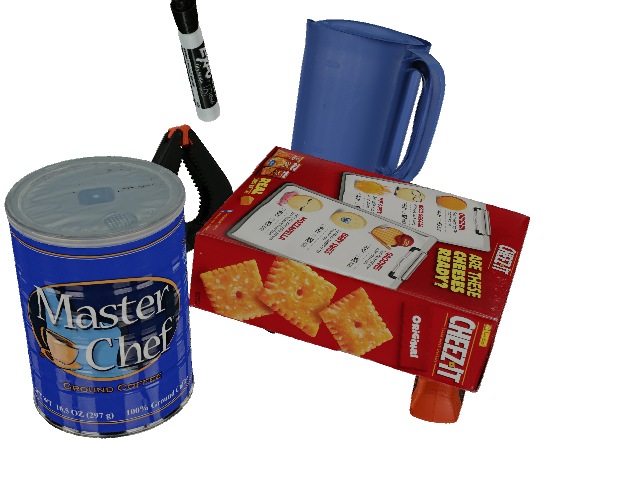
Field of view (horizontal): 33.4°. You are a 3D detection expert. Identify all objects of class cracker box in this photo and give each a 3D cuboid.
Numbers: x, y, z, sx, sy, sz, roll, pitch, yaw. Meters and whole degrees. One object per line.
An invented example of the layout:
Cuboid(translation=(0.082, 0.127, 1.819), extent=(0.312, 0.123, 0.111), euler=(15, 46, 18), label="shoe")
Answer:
Cuboid(translation=(0.033, 0.015, 0.788), extent=(0.214, 0.072, 0.164), euler=(17, 31, 11), label="cracker box")

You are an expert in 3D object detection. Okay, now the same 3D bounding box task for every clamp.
Cuboid(translation=(-0.110, 0.001, 0.977), extent=(0.164, 0.210, 0.036), euler=(0, 0, -34), label="clamp")

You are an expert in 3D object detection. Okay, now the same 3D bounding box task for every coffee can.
Cuboid(translation=(-0.131, 0.033, 0.650), extent=(0.103, 0.140, 0.103), euler=(1, 30, -1), label="coffee can")

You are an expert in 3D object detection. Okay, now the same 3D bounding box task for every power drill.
Cuboid(translation=(0.131, 0.094, 1.114), extent=(0.057, 0.188, 0.184), euler=(10, 26, 11), label="power drill")

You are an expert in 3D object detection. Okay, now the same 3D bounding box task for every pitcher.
Cuboid(translation=(0.037, -0.107, 1.137), extent=(0.145, 0.243, 0.149), euler=(9, 17, -5), label="pitcher")

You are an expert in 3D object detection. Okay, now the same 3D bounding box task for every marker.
Cuboid(translation=(-0.095, -0.138, 0.811), extent=(0.020, 0.020, 0.121), euler=(0, -36, 6), label="marker")
